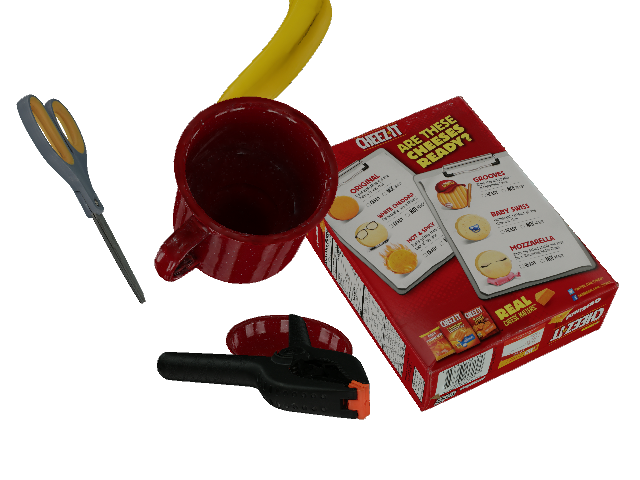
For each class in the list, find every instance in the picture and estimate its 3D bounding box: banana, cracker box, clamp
[{"bbox_3d":[-0.032,-0.161,0.894,0.070,0.197,0.037,-19,-56,39],"label":"banana"},{"bbox_3d":[0.094,0.005,0.820,0.164,0.214,0.072,-23,-33,-17],"label":"cracker box"},{"bbox_3d":[-0.022,0.112,0.960,0.210,0.036,0.164,11,22,43],"label":"clamp"}]

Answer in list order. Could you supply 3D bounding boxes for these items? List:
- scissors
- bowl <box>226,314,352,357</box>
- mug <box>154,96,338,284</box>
[{"bbox_3d":[-0.203,-0.045,0.945,0.016,0.201,0.096,-25,23,11],"label":"scissors"},{"bbox_3d":[-0.041,0.154,1.362,0.162,0.055,0.162,5,22,-2],"label":"bowl"},{"bbox_3d":[-0.051,-0.017,0.625,0.117,0.093,0.082,-45,-7,-26],"label":"mug"}]
